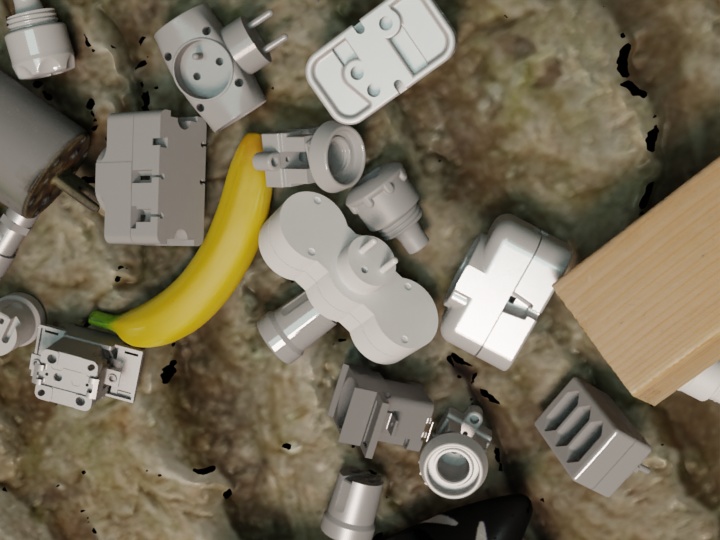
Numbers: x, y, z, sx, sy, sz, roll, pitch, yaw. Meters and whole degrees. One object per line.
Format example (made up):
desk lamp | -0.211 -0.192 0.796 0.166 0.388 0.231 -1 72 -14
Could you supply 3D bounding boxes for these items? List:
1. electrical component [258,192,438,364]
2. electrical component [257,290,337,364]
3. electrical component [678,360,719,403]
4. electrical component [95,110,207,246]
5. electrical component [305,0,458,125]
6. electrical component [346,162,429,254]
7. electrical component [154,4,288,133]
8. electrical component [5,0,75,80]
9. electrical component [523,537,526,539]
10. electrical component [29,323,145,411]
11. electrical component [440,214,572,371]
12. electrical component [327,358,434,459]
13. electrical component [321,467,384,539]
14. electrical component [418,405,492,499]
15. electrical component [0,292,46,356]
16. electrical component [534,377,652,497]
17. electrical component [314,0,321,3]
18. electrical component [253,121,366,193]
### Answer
electrical component | 0.000 0.000 0.734 0.138 0.052 0.074 43 144 -6
electrical component | -0.045 0.039 0.774 0.046 0.040 0.040 -37 96 8
electrical component | 0.245 0.076 0.749 0.061 0.035 0.035 27 104 -2
electrical component | -0.145 -0.062 0.744 0.056 0.050 0.089 1 90 30
electrical component | 0.016 -0.142 0.715 0.095 0.059 0.053 -34 96 13
electrical component | 0.024 -0.040 0.746 0.048 0.048 0.062 -34 103 13
electrical component | -0.087 -0.147 0.734 0.079 0.044 0.077 -30 97 12
electrical component | -0.226 -0.166 0.748 0.043 0.043 0.062 -12 100 9
electrical component | 0.112 0.242 0.797 0.077 0.043 0.079 44 104 -4
electrical component | -0.204 0.072 0.788 0.081 0.064 0.042 14 105 3
electrical component | 0.097 0.013 0.742 0.059 0.053 0.095 28 104 0
electrical component | 0.016 0.099 0.762 0.064 0.081 0.042 12 105 -15
electrical component | -0.005 0.175 0.799 0.040 0.040 0.046 15 98 3
electrical component | 0.068 0.134 0.772 0.048 0.055 0.066 31 104 0
electrical component | -0.261 0.041 0.796 0.040 0.046 0.040 1 103 7
electrical component | 0.175 0.123 0.756 0.077 0.065 0.047 29 106 -30
electrical component | -0.009 -0.213 0.711 0.043 0.043 0.081 35 104 -2
electrical component | -0.030 -0.077 0.731 0.055 0.066 0.048 6 106 40
